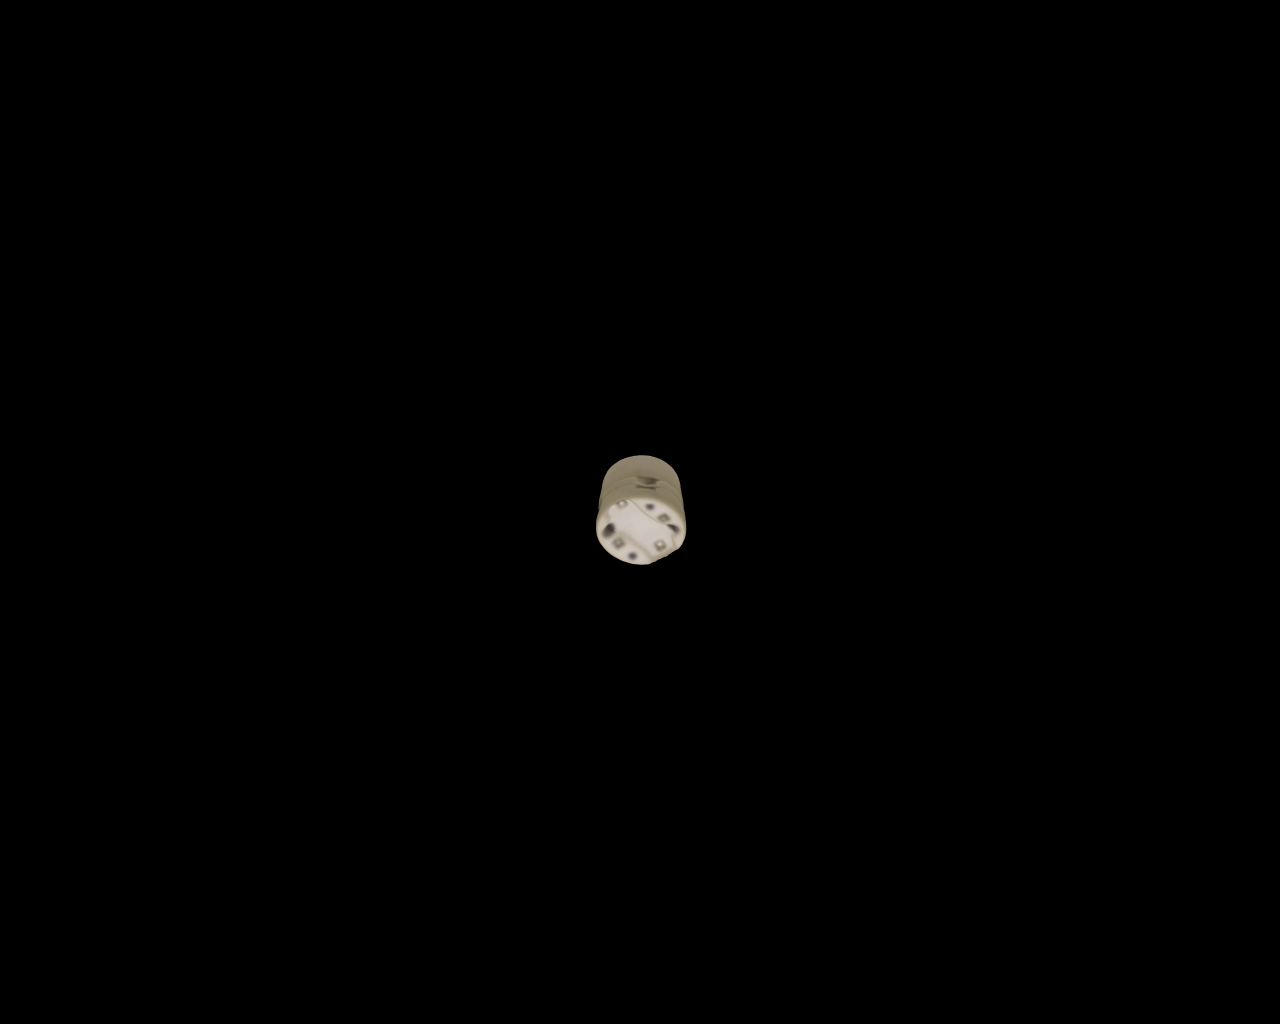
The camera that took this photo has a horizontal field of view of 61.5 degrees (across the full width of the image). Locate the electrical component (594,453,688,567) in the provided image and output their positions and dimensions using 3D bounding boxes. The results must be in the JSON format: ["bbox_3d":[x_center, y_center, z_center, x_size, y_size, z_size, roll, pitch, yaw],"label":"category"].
[{"bbox_3d":[0.001,-0.003,0.650,0.055,0.055,0.047,0,39,0],"label":"electrical component"}]
